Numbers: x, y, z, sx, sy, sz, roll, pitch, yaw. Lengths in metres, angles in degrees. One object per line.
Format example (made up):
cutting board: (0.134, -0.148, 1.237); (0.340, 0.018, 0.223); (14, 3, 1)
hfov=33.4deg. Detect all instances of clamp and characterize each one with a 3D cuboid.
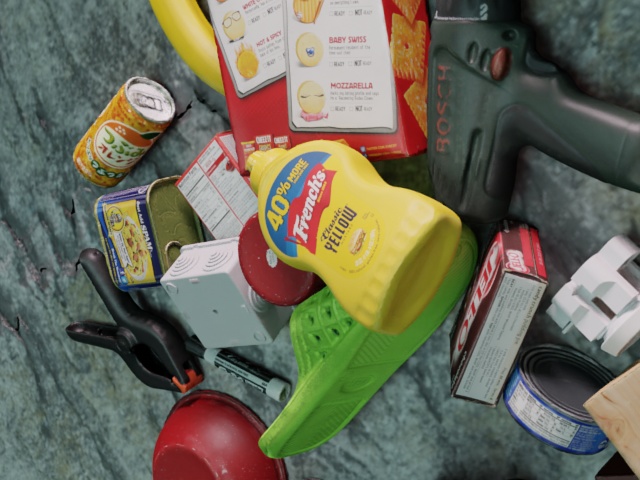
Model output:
clamp: (-0.185, 0.085, 1.053); (0.172, 0.039, 0.120); (27, 133, 22)

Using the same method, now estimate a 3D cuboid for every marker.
marker: (-0.080, 0.119, 1.000); (0.121, 0.020, 0.020); (23, 116, 30)

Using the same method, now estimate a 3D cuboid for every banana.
banana: (-0.110, -0.197, 0.922); (0.070, 0.037, 0.198); (-24, 88, 39)

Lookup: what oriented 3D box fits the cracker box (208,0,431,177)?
cracker box: (0.000, -0.164, 0.829); (0.164, 0.071, 0.214); (-4, 99, 36)

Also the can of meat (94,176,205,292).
can of meat: (-0.159, -0.003, 1.002); (0.084, 0.057, 0.102); (-8, 97, 40)

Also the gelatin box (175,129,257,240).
gelatin box: (-0.079, -0.041, 0.948); (0.089, 0.030, 0.073); (53, 128, 12)

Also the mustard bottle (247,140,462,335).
mustard bottle: (0.009, -0.018, 0.768); (0.192, 0.058, 0.096); (37, 105, 41)

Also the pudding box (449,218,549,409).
pudding box: (0.128, 0.051, 0.780); (0.039, 0.090, 0.114); (15, 116, 0)

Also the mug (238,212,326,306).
mug: (-0.006, 0.001, 0.872); (0.117, 0.081, 0.093); (-35, 81, 38)

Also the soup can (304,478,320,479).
soup can: (-0.029, 0.264, 0.950); (0.069, 0.102, 0.068); (11, 110, 34)

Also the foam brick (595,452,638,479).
foam brick: (0.239, 0.193, 0.764); (0.053, 0.051, 0.078); (-13, 95, 38)

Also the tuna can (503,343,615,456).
tuna can: (0.176, 0.114, 0.767); (0.086, 0.085, 0.034); (35, 122, 24)

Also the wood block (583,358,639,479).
wood block: (0.283, 0.157, 0.697); (0.206, 0.090, 0.091); (54, 127, 13)

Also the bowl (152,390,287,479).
bowl: (-0.110, 0.230, 1.031); (0.162, 0.055, 0.162); (11, 109, 34)
